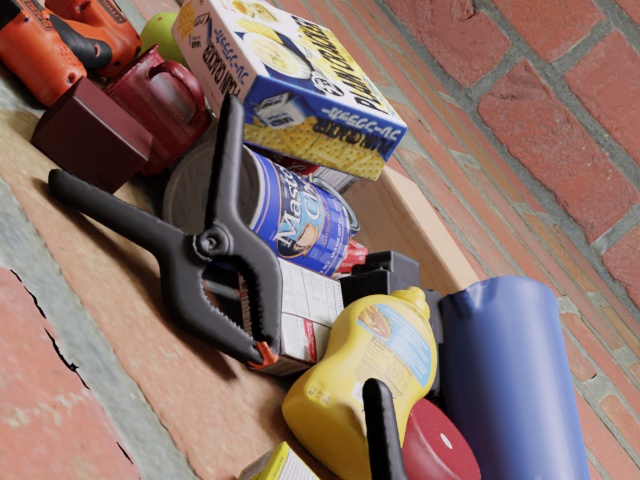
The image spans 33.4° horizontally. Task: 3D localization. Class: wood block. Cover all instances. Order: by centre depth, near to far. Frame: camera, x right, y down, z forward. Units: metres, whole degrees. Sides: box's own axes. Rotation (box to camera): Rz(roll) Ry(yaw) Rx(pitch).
[{"bbox_3d":[0.107,0.020,1.265,0.090,0.090,0.206,25,29,-52],"label":"wood block"}]

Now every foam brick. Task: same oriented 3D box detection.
[{"bbox_3d":[-0.178,-0.080,0.840,0.078,0.053,0.051,42,18,-24],"label":"foam brick"}]

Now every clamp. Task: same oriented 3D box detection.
[{"bbox_3d":[0.035,0.196,0.749,0.171,0.120,0.039,62,-25,4],"label":"clamp"},{"bbox_3d":[-0.082,-0.003,0.808,0.210,0.164,0.036,55,-23,0],"label":"clamp"}]

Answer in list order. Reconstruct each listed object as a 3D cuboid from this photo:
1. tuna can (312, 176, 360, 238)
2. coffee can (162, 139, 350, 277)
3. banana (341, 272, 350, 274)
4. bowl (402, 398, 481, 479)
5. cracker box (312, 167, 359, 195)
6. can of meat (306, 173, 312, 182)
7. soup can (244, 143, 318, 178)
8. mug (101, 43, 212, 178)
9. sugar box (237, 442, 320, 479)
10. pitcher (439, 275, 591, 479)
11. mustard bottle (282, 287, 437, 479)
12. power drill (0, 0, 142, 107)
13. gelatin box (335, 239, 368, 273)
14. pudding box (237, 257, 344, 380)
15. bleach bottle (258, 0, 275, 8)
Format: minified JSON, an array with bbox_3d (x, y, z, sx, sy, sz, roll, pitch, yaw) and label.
[{"bbox_3d":[0.006,-0.032,1.223,0.086,0.034,0.086,43,18,-18],"label":"tuna can"},{"bbox_3d":[-0.053,-0.017,0.925,0.140,0.103,0.103,24,29,-54],"label":"coffee can"},{"bbox_3d":[0.083,0.081,1.125,0.197,0.037,0.069,42,62,-29],"label":"banana"},{"bbox_3d":[0.087,0.186,0.909,0.162,0.055,0.162,43,18,-18],"label":"bowl"},{"bbox_3d":[-0.023,-0.131,1.307,0.213,0.072,0.164,19,33,-57],"label":"cracker box"},{"bbox_3d":[-0.054,-0.076,1.132,0.084,0.057,0.102,44,17,-20],"label":"can of meat"},{"bbox_3d":[-0.057,-0.065,1.021,0.068,0.102,0.068,43,18,-18],"label":"soup can"},{"bbox_3d":[-0.140,-0.112,0.908,0.081,0.117,0.093,49,45,-16],"label":"mug"},{"bbox_3d":[0.012,0.218,0.672,0.176,0.048,0.093,51,17,-5],"label":"sugar box"},{"bbox_3d":[0.188,0.169,1.016,0.149,0.145,0.243,6,50,-13],"label":"pitcher"},{"bbox_3d":[0.046,0.100,0.866,0.096,0.058,0.191,44,43,-8],"label":"mustard bottle"},{"bbox_3d":[-0.245,-0.198,0.929,0.184,0.057,0.187,51,19,0],"label":"power drill"},{"bbox_3d":[-0.007,0.001,1.062,0.089,0.030,0.073,29,13,27],"label":"gelatin box"},{"bbox_3d":[-0.019,0.068,0.887,0.113,0.039,0.090,26,49,-55],"label":"pudding box"},{"bbox_3d":[-0.072,-0.272,1.434,0.250,0.103,0.068,44,21,-16],"label":"bleach bottle"}]
